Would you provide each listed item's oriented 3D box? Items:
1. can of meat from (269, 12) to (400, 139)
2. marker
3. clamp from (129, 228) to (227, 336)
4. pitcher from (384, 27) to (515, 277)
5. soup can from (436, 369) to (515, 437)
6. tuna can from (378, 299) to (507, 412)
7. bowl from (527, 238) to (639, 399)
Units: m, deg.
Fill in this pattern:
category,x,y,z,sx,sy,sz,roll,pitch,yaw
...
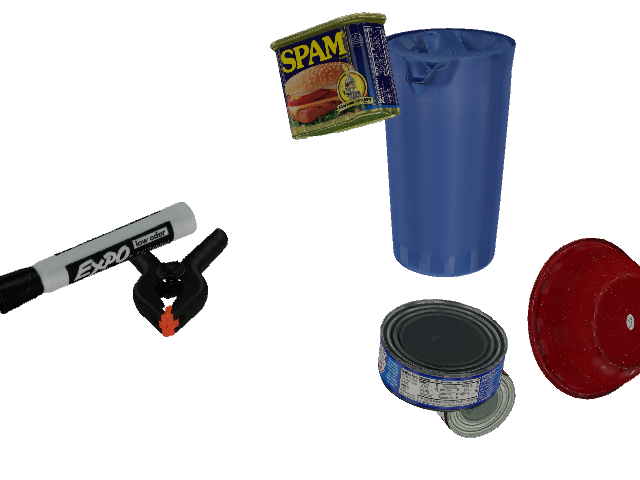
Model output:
category,x,y,z,sx,sy,sz,roll,pitch,yaw
can of meat,0.013,-0.136,0.900,0.102,0.084,0.057,-11,0,38
marker,-0.121,0.009,0.565,0.120,0.020,0.020,-25,13,-31
clamp,-0.151,0.038,1.155,0.120,0.039,0.171,-13,38,-7
pitcher,0.133,-0.095,1.103,0.149,0.243,0.145,-9,25,-17
soup can,0.116,0.115,0.927,0.068,0.068,0.102,0,25,-23
tuna can,0.082,0.077,0.724,0.086,0.034,0.086,2,31,-1
bowl,0.282,0.078,1.044,0.161,0.162,0.055,0,0,-29
